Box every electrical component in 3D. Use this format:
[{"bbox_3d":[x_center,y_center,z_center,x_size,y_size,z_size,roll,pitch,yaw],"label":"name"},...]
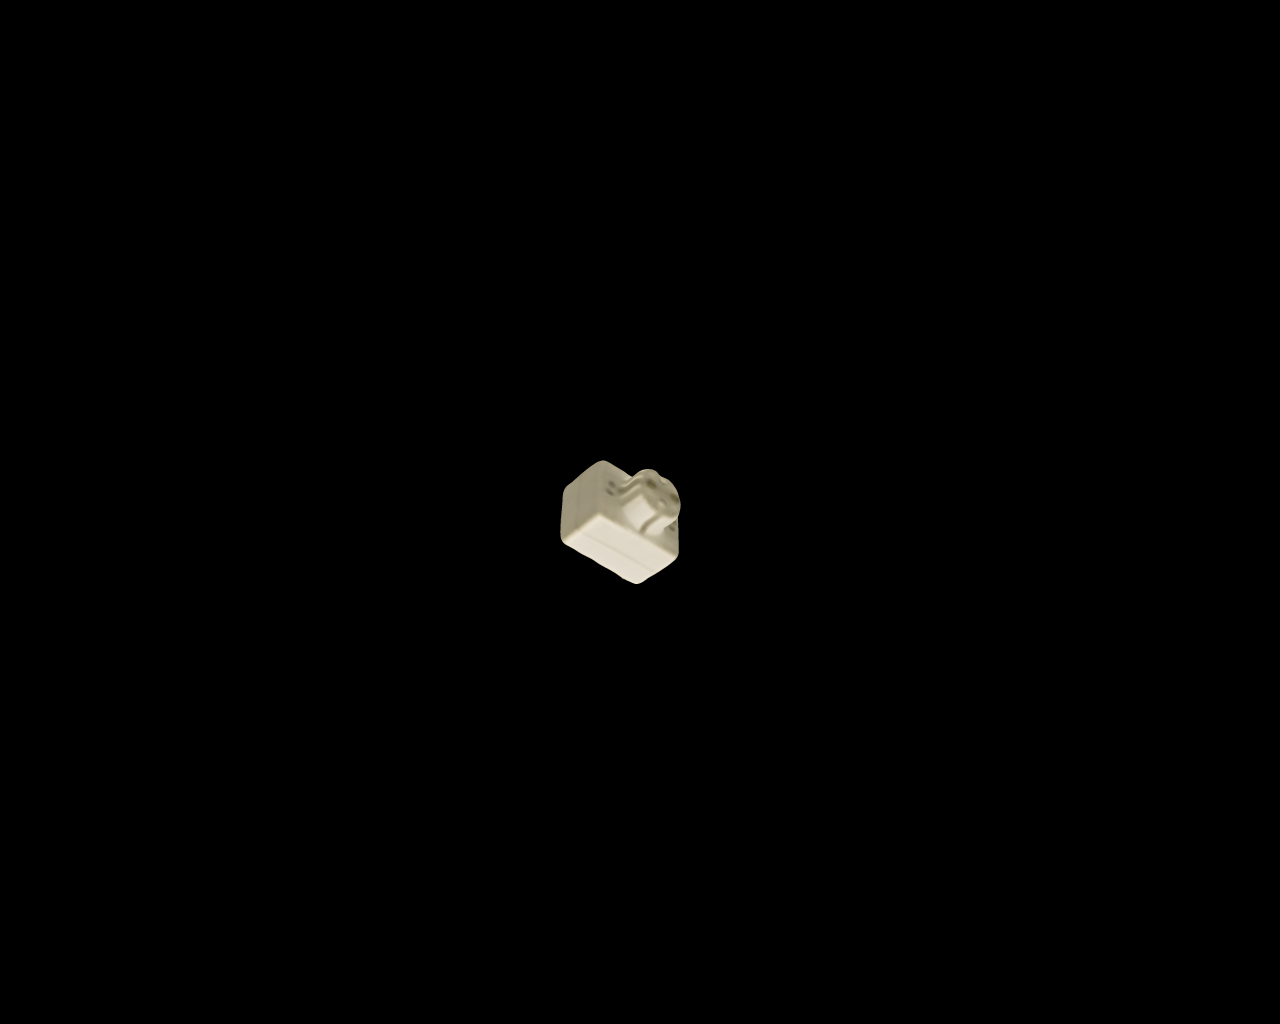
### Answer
[{"bbox_3d":[0.001,-0.003,0.650,0.065,0.047,0.076,31,-50,-30],"label":"electrical component"}]
